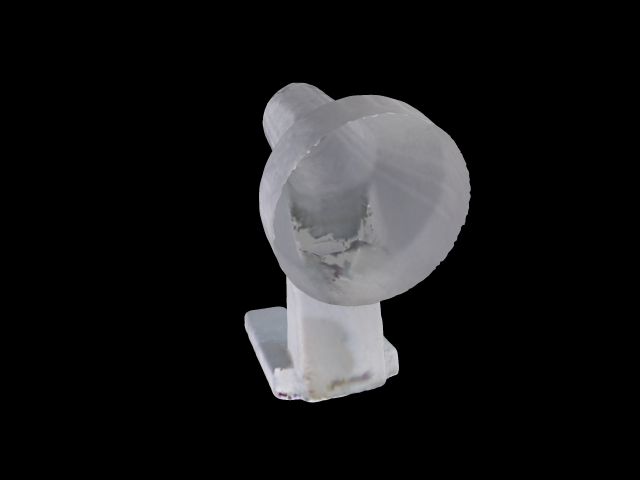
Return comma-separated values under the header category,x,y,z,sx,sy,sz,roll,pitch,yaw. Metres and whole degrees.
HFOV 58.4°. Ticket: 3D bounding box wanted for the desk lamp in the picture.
category,x,y,z,sx,sy,sz,roll,pitch,yaw
desk lamp,0.004,0.001,0.400,0.118,0.214,0.202,-6,17,-18
